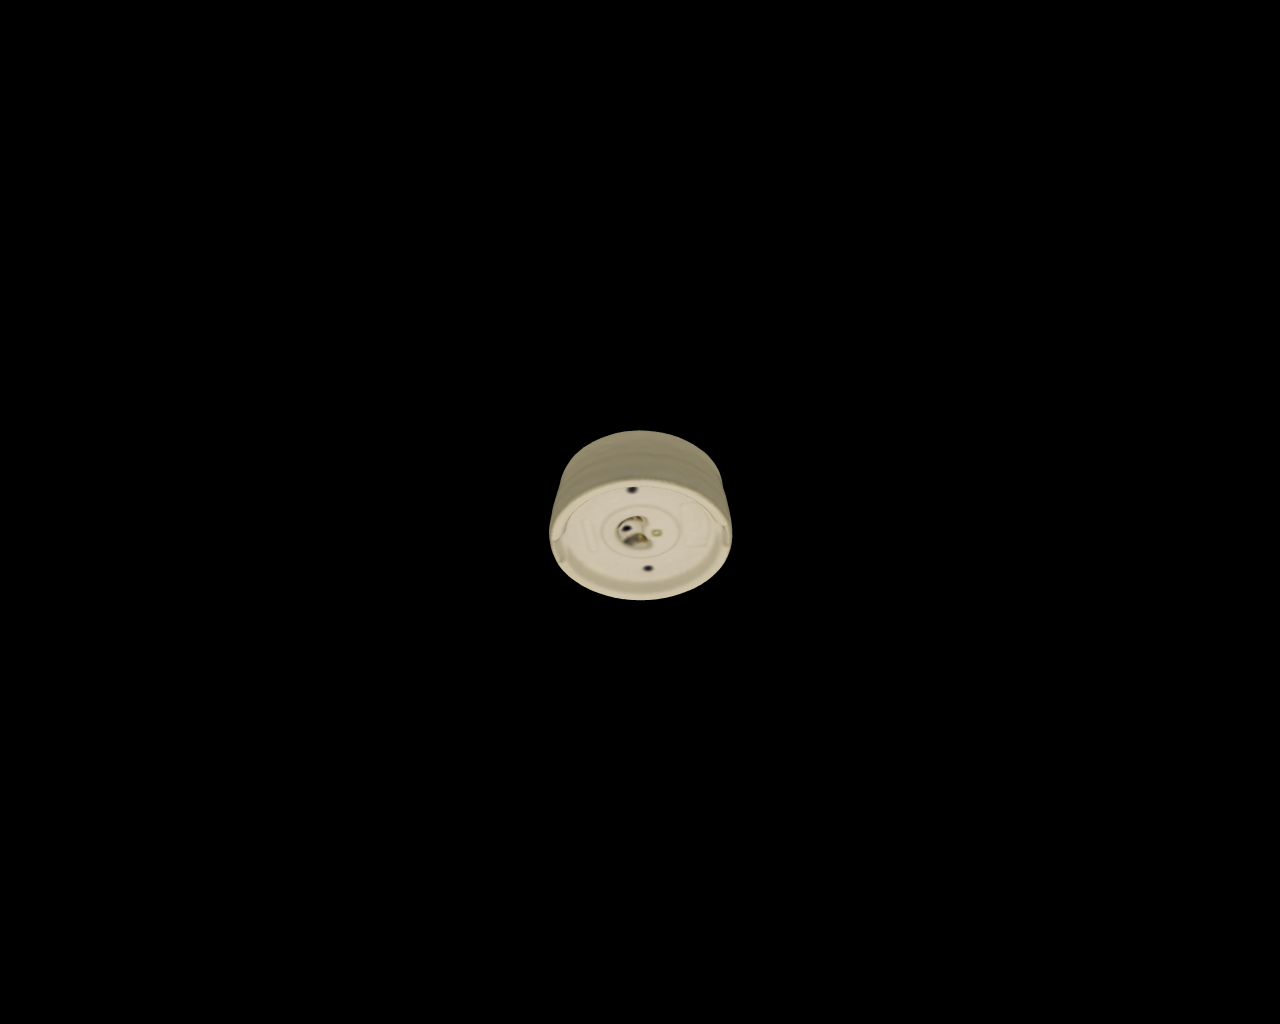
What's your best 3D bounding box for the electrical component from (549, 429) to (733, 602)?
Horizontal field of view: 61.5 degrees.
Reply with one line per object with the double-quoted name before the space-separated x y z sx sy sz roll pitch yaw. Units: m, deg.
"electrical component" 0.001 -0.003 0.650 0.108 0.060 0.108 0 -43 0
